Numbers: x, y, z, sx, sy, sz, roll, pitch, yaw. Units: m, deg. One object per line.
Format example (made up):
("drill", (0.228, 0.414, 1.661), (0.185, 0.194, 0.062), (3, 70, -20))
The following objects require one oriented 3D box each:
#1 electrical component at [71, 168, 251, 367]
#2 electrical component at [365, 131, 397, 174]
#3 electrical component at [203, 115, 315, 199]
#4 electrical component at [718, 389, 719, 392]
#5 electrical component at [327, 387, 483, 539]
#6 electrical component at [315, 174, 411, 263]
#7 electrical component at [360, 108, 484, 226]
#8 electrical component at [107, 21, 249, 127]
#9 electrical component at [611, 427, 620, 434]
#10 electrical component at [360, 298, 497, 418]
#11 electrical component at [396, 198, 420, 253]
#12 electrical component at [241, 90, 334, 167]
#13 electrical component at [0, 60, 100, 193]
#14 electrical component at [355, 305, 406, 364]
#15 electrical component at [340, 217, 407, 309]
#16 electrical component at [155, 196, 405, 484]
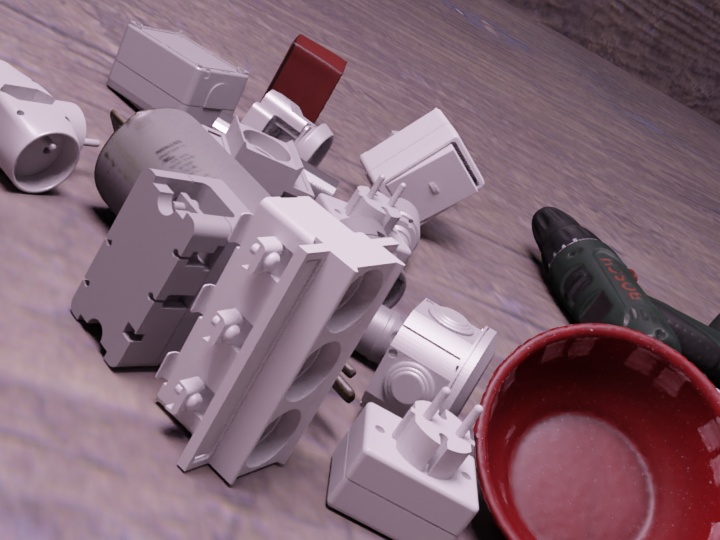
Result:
("electrical component", (-0.093, 0.001, 0.537), (0.056, 0.089, 0.050), (4, 36, -51))
("electrical component", (0.058, -0.097, 1.005), (0.050, 0.055, 0.089), (44, 24, 25))
("electrical component", (-0.076, -0.062, 0.730), (0.081, 0.063, 0.042), (22, 25, -26))
("electrical component", (0.278, 0.115, 0.874), (0.077, 0.043, 0.079), (41, 23, 17))
("electrical component", (0.031, 0.091, 0.535), (0.066, 0.076, 0.047), (30, 21, -9))
("electrical component", (0.004, -0.034, 0.764), (0.066, 0.076, 0.047), (19, 26, -33))
("electrical component", (0.048, -0.078, 0.909), (0.061, 0.096, 0.061), (54, 6, -37))
("electrical component", (-0.146, -0.146, 0.826), (0.096, 0.061, 0.062), (34, 20, 25))
("electrical component", (0.170, 0.110, 0.666), (0.099, 0.099, 0.064), (33, 15, -1))
("electrical component", (0.040, 0.059, 0.615), (0.051, 0.080, 0.080), (31, 21, 9))
("electrical component", (0.027, -0.027, 0.832), (0.040, 0.040, 0.078), (29, 22, -10))
("electrical component", (-0.058, -0.102, 0.848), (0.057, 0.058, 0.078), (37, 8, 5))
("electrical component", (-0.192, -0.085, 0.644), (0.077, 0.043, 0.079), (45, 24, 27))
("electrical component", (-0.002, 0.032, 0.674), (0.061, 0.035, 0.035), (30, 21, -2))
("electrical component", (0.000, 0.000, 0.719), (0.055, 0.055, 0.047), (17, 30, -36))
("electrical component", (-0.042, 0.030, 0.504), (0.063, 0.121, 0.079), (39, 22, 22))
